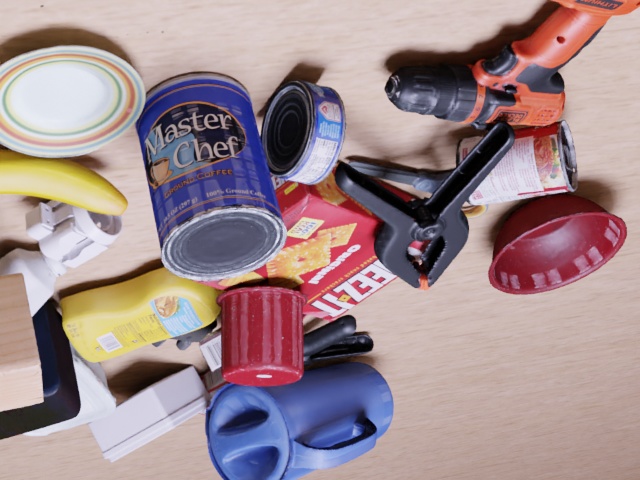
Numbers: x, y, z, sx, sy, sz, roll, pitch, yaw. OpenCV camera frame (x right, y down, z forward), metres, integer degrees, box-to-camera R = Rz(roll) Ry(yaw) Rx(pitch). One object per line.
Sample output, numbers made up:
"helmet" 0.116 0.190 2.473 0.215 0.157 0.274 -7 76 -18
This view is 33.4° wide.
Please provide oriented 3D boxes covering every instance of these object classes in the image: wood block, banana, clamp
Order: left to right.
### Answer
"wood block" -0.343 0.102 0.889 0.205 0.090 0.091 -10 153 -18
"banana" -0.262 -0.042 0.895 0.197 0.069 0.037 -10 -169 -21
"clamp" -0.016 0.137 1.314 0.172 0.039 0.120 -18 152 17
"clamp" 0.106 -0.025 0.998 0.164 0.036 0.210 -18 143 -2

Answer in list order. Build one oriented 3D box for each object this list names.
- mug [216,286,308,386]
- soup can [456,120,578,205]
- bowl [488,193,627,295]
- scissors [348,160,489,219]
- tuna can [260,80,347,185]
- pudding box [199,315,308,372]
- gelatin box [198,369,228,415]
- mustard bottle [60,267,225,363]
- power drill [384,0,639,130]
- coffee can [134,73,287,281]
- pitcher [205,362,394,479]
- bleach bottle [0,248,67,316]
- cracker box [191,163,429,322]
"mug" -0.056 0.102 1.071 0.093 0.081 0.117 -4 160 6
"soup can" 0.188 -0.073 1.021 0.102 0.068 0.068 -8 153 24
"bowl" 0.258 -0.004 1.199 0.162 0.055 0.162 -12 148 -7
"scissors" 0.122 -0.068 1.074 0.096 0.016 0.201 -35 144 25
"tuna can" -0.016 -0.092 0.906 0.033 0.086 0.086 9 141 -34
"pudding box" -0.069 0.096 1.183 0.114 0.039 0.090 -27 -179 18
"gelatin box" -0.127 0.191 1.355 0.089 0.030 0.073 -31 147 24
"mustard bottle" -0.166 0.068 1.115 0.191 0.058 0.096 -17 144 3
"power drill" 0.167 -0.167 0.900 0.184 0.057 0.188 -1 149 -30
"coffee can" -0.092 -0.052 0.881 0.102 0.140 0.103 -12 148 -7
"pitcher" -0.007 0.223 1.309 0.242 0.149 0.145 -7 149 -52
"bleach bottle" -0.348 0.076 0.993 0.250 0.068 0.102 -33 156 -11
"cracker box" -0.007 0.001 1.070 0.164 0.072 0.213 -35 145 29
